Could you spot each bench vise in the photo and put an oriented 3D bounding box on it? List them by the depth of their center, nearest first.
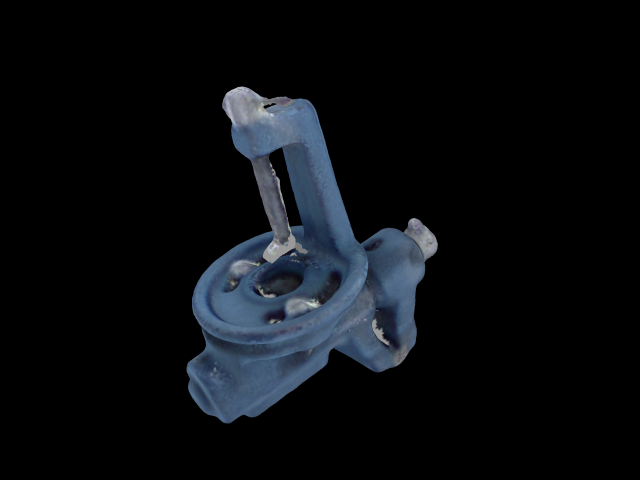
[{"bbox_3d":[-0.006,-0.001,0.407,0.121,0.220,0.208,15,27,33],"label":"bench vise"}]
